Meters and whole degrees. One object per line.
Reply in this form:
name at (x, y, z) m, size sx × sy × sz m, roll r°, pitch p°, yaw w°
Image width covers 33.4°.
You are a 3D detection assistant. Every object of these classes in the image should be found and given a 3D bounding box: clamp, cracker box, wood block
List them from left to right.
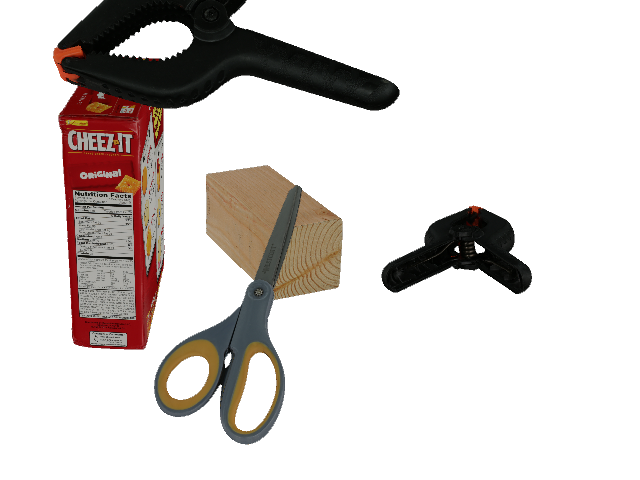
cracker box at (-0.179, -0.036, 0.940) m, size 0.072 × 0.214 × 0.164 m, roll 2°, pitch 26°, yaw -2°
clamp at (-0.061, -0.128, 0.678) m, size 0.210 × 0.164 × 0.036 m, roll -22°, pitch -17°, yaw -9°
wood block at (-0.061, -0.015, 1.305) m, size 0.090 × 0.090 × 0.206 m, roll -10°, pitch 26°, yaw -26°
clamp at (0.134, 0.009, 0.920) m, size 0.120 × 0.039 × 0.171 m, roll 9°, pitch 25°, yaw 21°

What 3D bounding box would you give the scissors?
scissors at (-0.062, 0.046, 0.737) m, size 0.096 × 0.201 × 0.016 m, roll -3°, pitch -34°, yaw 4°
